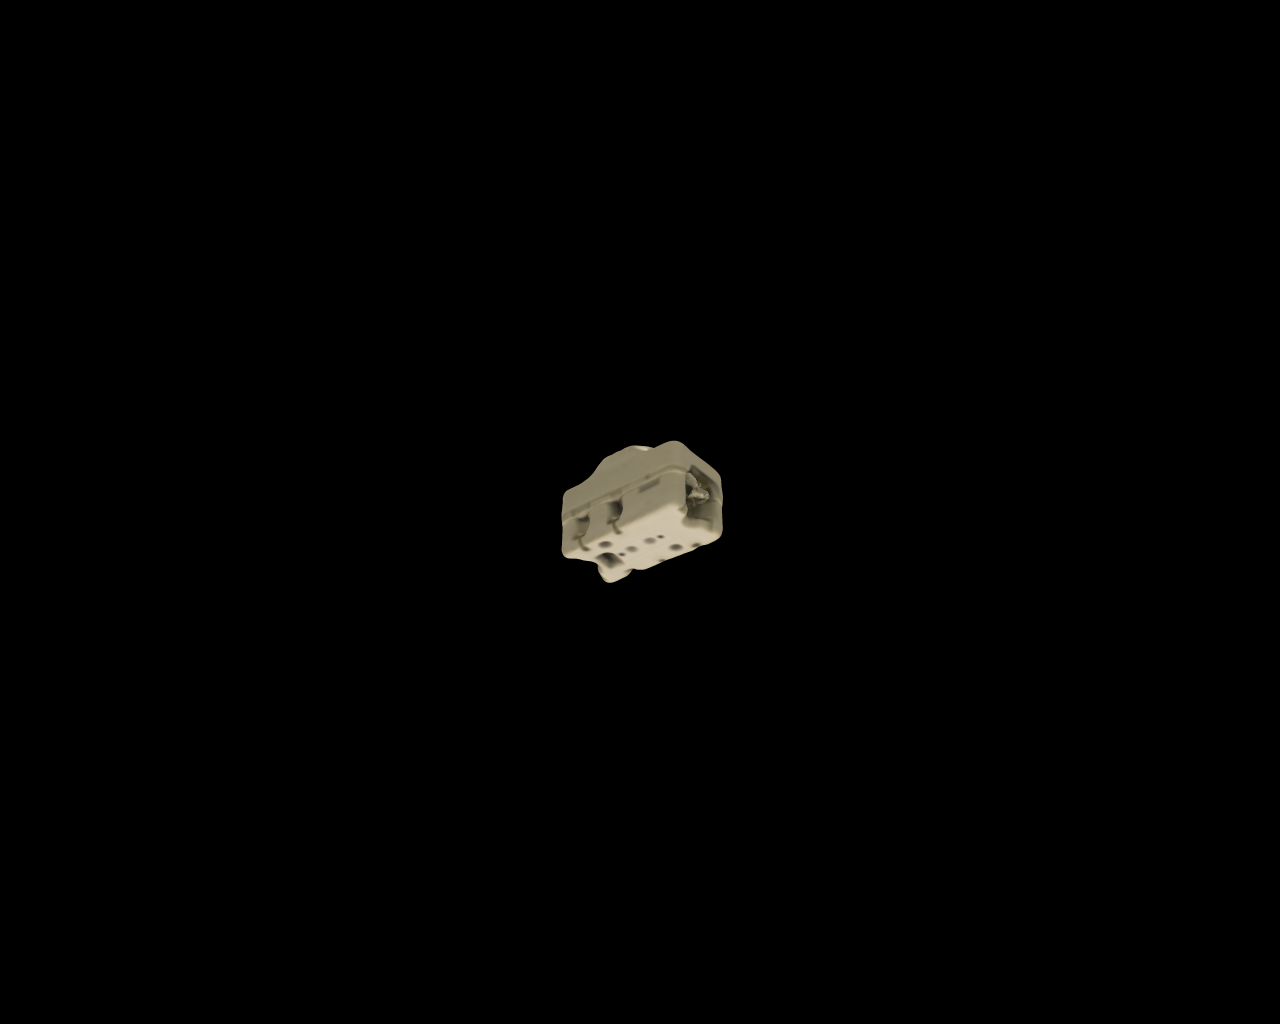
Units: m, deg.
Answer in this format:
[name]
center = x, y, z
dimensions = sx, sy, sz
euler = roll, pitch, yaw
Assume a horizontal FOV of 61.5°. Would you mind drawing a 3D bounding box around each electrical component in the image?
[electrical component]
center = 0.001, -0.003, 0.650
dimensions = 0.089, 0.056, 0.050
euler = -24, -41, 31
